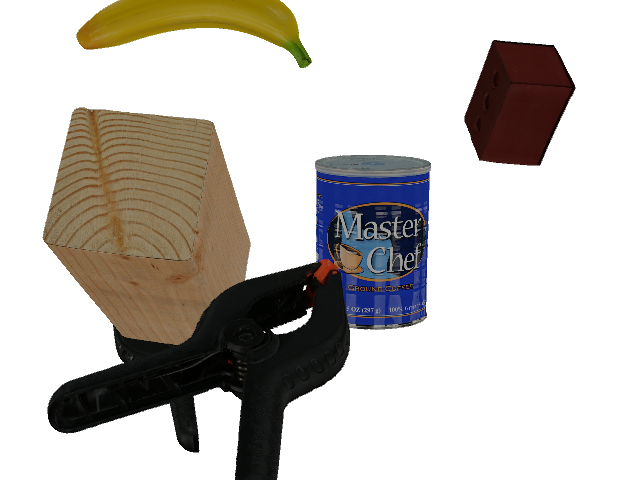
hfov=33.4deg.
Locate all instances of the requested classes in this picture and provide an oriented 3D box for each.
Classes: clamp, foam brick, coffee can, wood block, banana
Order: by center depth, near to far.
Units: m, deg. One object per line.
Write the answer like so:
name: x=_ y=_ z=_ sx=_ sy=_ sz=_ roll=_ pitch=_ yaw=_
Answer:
clamp: x=-0.032 y=0.067 z=0.521 sx=0.120 sy=0.039 sz=0.171 roll=32 pitch=47 yaw=28
wood block: x=-0.107 y=0.001 z=0.717 sx=0.090 sy=0.091 sz=0.206 roll=7 pitch=-19 yaw=5
foam brick: x=0.146 y=-0.102 z=0.795 sx=0.051 sy=0.053 sz=0.078 roll=1 pitch=-44 yaw=-14
banana: x=-0.104 y=-0.188 z=0.904 sx=0.198 sy=0.069 sz=0.037 roll=4 pitch=-33 yaw=0
coffee can: x=0.046 y=-0.001 z=0.956 sx=0.103 sy=0.140 sz=0.103 roll=0 pitch=11 yaw=0
clamp: x=-0.116 y=0.103 z=1.002 sx=0.164 sy=0.036 sz=0.210 roll=-23 pitch=41 yaw=-35
